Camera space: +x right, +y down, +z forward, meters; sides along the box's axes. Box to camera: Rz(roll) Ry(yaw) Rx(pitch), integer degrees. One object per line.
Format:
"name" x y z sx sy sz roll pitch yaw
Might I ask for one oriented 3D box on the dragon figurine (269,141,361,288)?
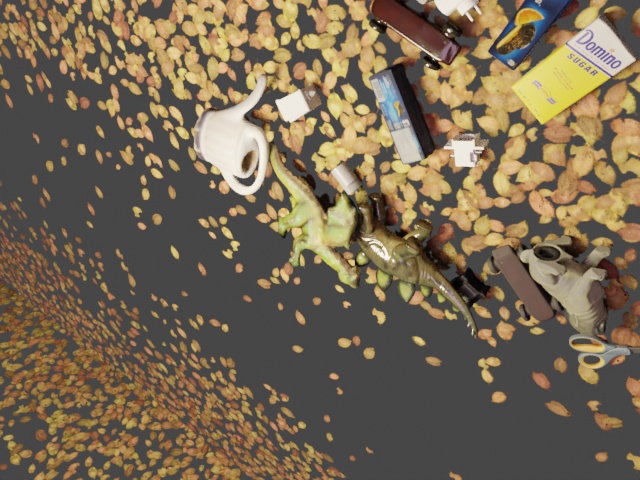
"dragon figurine" 0.004 -0.064 1.266 0.241 0.124 0.407 -8 104 44

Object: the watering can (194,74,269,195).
"watering can" -0.219 -0.282 1.327 0.226 0.106 0.340 26 126 23
